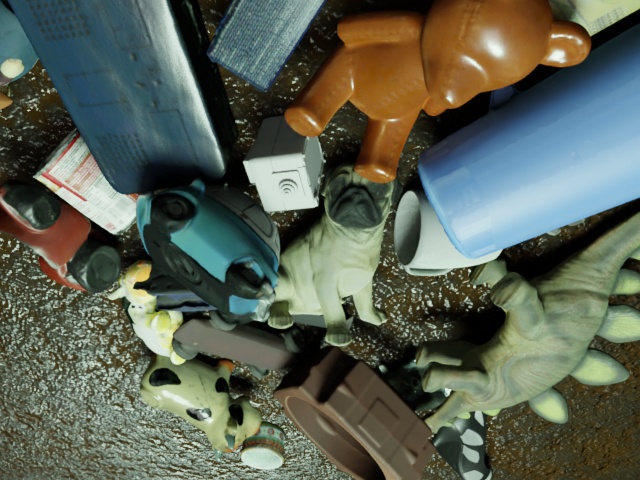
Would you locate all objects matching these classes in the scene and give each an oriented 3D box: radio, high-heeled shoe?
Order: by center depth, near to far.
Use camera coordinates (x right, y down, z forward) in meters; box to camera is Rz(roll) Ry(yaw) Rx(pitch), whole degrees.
[{"bbox_3d":[-0.164,-0.154,0.481,0.131,0.073,0.229,-5,133,10],"label":"radio"},{"bbox_3d":[0.257,0.321,0.885,0.248,0.086,0.145,32,99,-43],"label":"high-heeled shoe"}]

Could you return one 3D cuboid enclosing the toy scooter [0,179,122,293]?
[{"bbox_3d":[-0.323,-0.009,0.626,0.135,0.075,0.183,13,149,25],"label":"toy scooter"}]

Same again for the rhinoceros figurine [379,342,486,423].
[{"bbox_3d":[0.166,0.203,0.764,0.190,0.073,0.112,-21,128,23],"label":"rhinoceros figurine"}]

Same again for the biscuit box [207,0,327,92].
[{"bbox_3d":[-0.017,-0.214,0.416,0.063,0.059,0.202,28,129,-20],"label":"biscuit box"}]

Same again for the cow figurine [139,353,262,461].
[{"bbox_3d":[-0.175,0.241,0.802,0.195,0.127,0.085,29,132,-16],"label":"cow figurine"}]

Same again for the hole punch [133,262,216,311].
[{"bbox_3d":[-0.128,0.037,0.625,0.142,0.116,0.092,-3,140,9],"label":"hole punch"}]

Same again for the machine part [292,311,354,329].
[{"bbox_3d":[-0.027,0.097,0.698,0.139,0.039,0.084,15,176,-17],"label":"machine part"}]

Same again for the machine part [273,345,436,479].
[{"bbox_3d":[0.043,0.245,0.740,0.201,0.087,0.201,45,151,-1],"label":"machine part"}]

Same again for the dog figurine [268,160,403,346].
[{"bbox_3d":[0.002,-0.002,0.602,0.173,0.121,0.190,10,107,26],"label":"dog figurine"}]

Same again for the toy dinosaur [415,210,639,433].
[{"bbox_3d":[0.266,0.093,0.625,0.198,0.105,0.471,26,120,-13],"label":"toy dinosaur"}]

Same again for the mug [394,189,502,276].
[{"bbox_3d":[0.140,0.001,0.581,0.107,0.081,0.109,3,129,-9],"label":"mug"}]

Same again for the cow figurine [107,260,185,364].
[{"bbox_3d":[-0.223,0.085,0.706,0.098,0.068,0.167,12,136,30],"label":"cow figurine"}]

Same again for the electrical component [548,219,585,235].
[{"bbox_3d":[0.231,-0.048,0.552,0.102,0.045,0.078,27,158,-13],"label":"electrical component"}]

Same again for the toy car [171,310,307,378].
[{"bbox_3d":[-0.105,0.133,0.719,0.089,0.053,0.202,-36,138,24],"label":"toy car"}]

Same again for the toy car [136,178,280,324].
[{"bbox_3d":[-0.094,0.000,0.523,0.162,0.103,0.109,34,147,10],"label":"toy car"}]

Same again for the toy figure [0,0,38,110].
[{"bbox_3d":[-0.304,-0.159,0.497,0.057,0.064,0.154,26,131,-36],"label":"toy figure"}]

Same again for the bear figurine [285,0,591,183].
[{"bbox_3d":[0.078,-0.119,0.400,0.120,0.196,0.132,31,84,-28],"label":"bear figurine"}]

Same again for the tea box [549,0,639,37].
[{"bbox_3d":[0.151,-0.228,0.360,0.068,0.098,0.169,-26,123,25],"label":"tea box"}]
